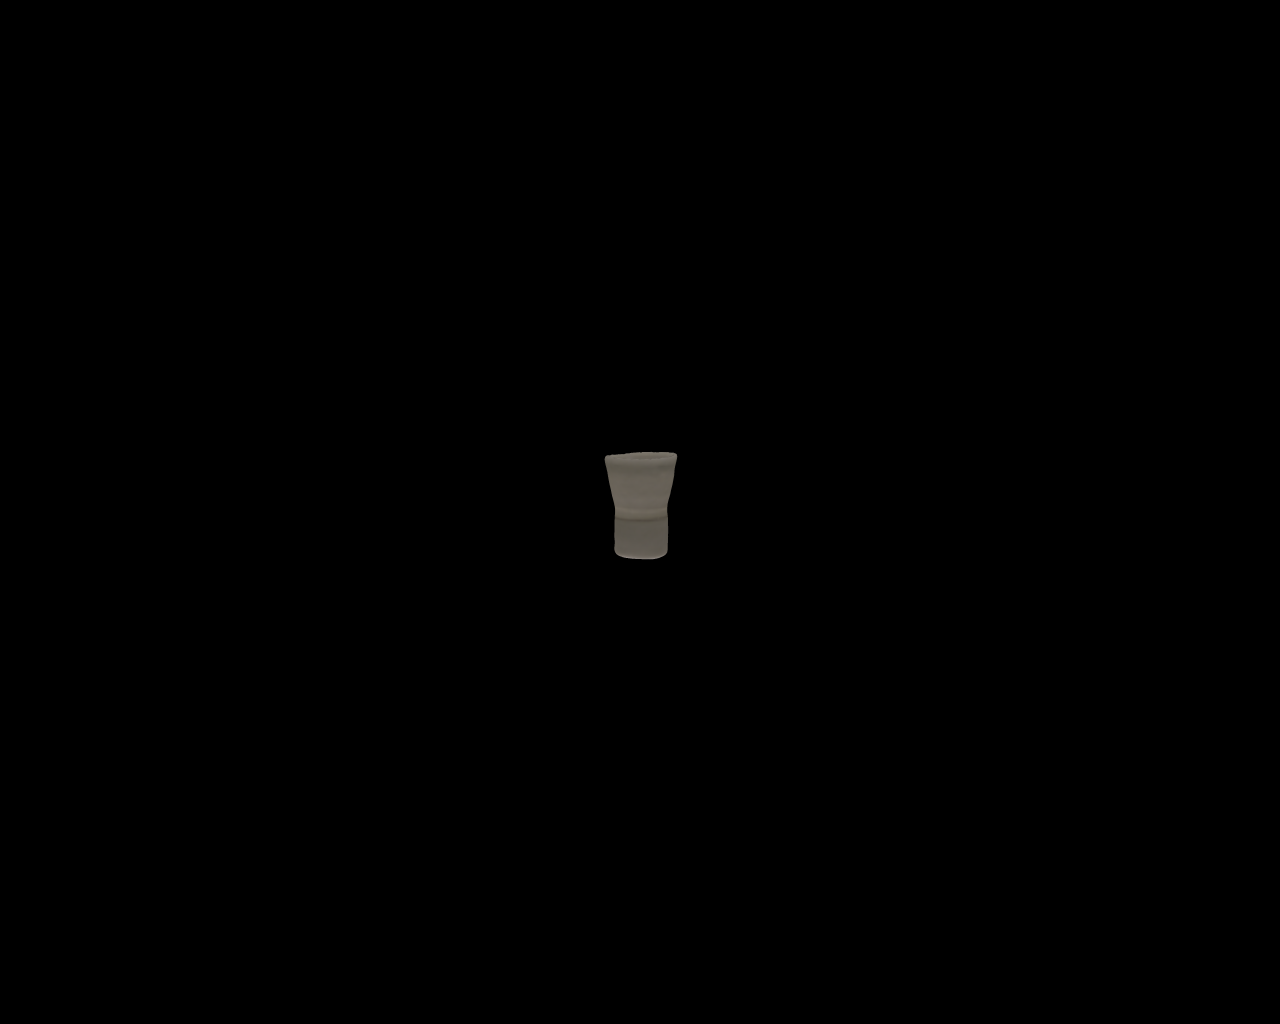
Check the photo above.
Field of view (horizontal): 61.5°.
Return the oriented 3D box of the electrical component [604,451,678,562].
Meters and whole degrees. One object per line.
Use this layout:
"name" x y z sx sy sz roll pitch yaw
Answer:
"electrical component" 0.001 -0.003 0.650 0.044 0.065 0.044 0 9 0
